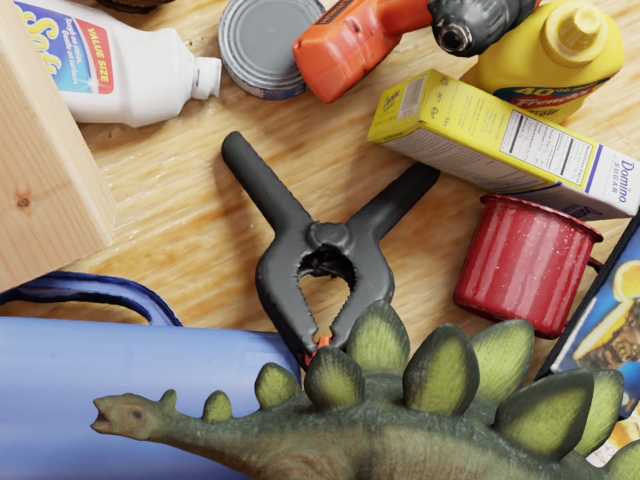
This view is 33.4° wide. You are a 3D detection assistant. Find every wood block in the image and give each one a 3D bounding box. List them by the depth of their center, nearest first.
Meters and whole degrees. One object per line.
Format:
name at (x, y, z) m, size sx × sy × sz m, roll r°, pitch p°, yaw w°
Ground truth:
wood block at (-0.221, -0.081, 0.707) m, size 0.091 × 0.090 × 0.206 m, roll -23°, pitch 113°, yaw 1°

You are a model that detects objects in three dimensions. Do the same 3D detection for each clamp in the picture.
clamp at (-0.005, 0.001, 0.745) m, size 0.164 × 0.036 × 0.210 m, roll 10°, pitch 49°, yaw 3°

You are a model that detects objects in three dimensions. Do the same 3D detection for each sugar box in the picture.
sugar box at (0.131, -0.062, 0.754) m, size 0.176 × 0.093 × 0.048 m, roll 19°, pitch 83°, yaw -17°

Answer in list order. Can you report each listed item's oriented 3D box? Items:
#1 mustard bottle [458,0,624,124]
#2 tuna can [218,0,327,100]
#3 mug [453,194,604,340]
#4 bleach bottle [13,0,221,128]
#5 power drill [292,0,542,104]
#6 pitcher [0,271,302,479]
mustard bottle at (0.154, -0.119, 0.734) m, size 0.096 × 0.192 × 0.058 m, roll -5°, pitch 82°, yaw -4°
tuna can at (-0.034, -0.150, 0.807) m, size 0.086 × 0.034 × 0.086 m, roll 0°, pitch 81°, yaw -3°
mug at (0.156, 0.026, 0.769) m, size 0.117 × 0.093 × 0.081 m, roll 22°, pitch 85°, yaw -17°
bleach bottle at (-0.198, -0.139, 0.783) m, size 0.250 × 0.068 × 0.102 m, roll 5°, pitch 78°, yaw -6°
power drill at (0.072, -0.151, 0.718) m, size 0.184 × 0.188 × 0.057 m, roll -47°, pitch 114°, yaw -43°
pitcher at (-0.137, 0.106, 0.722) m, size 0.242 × 0.145 × 0.149 m, roll 1°, pitch 101°, yaw -7°
